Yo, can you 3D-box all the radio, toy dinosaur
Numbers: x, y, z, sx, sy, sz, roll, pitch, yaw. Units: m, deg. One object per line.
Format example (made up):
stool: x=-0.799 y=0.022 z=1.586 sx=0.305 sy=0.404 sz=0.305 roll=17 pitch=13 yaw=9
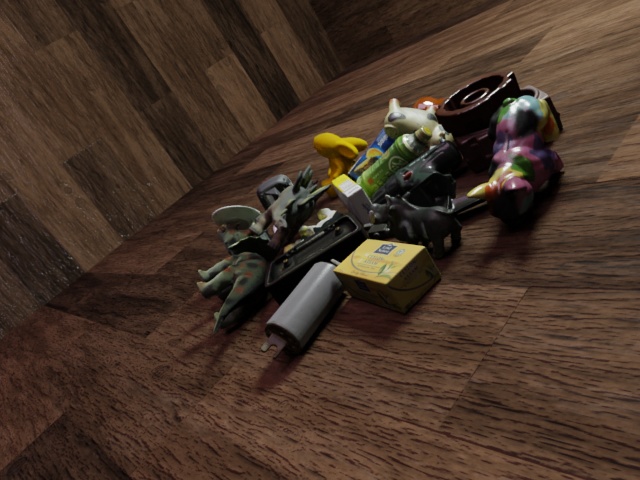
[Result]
radio: x=-0.002 y=0.040 z=1.118 sx=0.230 sy=0.073 sz=0.131 roll=-31 pitch=20 yaw=6
toy dinosaur: x=-0.172 y=0.084 z=1.229 sx=0.192 sy=0.131 sz=0.405 roll=-34 pitch=26 yaw=-1
toy dinosaur: x=-0.060 y=-0.083 z=1.325 sx=0.198 sy=0.105 sz=0.471 roll=-47 pitch=7 yaw=9

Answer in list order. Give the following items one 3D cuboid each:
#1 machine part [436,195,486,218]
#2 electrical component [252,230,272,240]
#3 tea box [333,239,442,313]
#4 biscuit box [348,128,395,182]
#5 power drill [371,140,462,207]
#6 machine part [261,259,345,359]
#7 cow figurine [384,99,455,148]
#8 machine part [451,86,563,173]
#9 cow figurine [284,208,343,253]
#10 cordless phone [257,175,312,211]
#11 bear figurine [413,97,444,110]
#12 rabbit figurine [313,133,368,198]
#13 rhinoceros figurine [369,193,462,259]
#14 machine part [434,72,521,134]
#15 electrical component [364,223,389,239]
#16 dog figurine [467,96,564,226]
machine part: x=0.272 y=-0.067 z=1.003 sx=0.139 sy=0.039 sz=0.084 roll=-23 pitch=17 yaw=31
electrical component: x=-0.177 y=0.019 z=1.434 sx=0.119 sy=0.074 sz=0.048 roll=-45 pitch=23 yaw=-20
tea box: x=0.111 y=0.057 z=0.918 sx=0.098 sy=0.068 sz=0.170 roll=-42 pitch=21 yaw=-21
biscuit box: x=0.155 y=-0.226 z=1.411 sx=0.202 sy=0.059 sz=0.062 roll=-53 pitch=-9 yaw=-5
power drill: x=0.208 y=-0.110 z=1.153 sx=0.232 sy=0.086 sz=0.207 roll=-36 pitch=12 yaw=16
machine part: x=-0.022 y=0.119 z=0.965 sx=0.079 sy=0.079 sz=0.243 roll=-12 pitch=28 yaw=45
cow figurine: x=0.253 y=-0.269 z=1.320 sx=0.195 sy=0.085 sz=0.127 roll=14 pitch=54 yaw=6
machine part: x=0.392 y=-0.241 z=1.151 sx=0.201 sy=0.087 sz=0.201 roll=-29 pitch=21 yaw=16
cow figurine: x=-0.002 y=-0.002 z=1.231 sx=0.167 sy=0.068 sz=0.098 roll=-43 pitch=28 yaw=-23
cordless phone: x=-0.081 y=-0.138 z=1.535 sx=0.089 sy=0.146 sz=0.184 roll=-2 pitch=39 yaw=43
bear figurine: x=0.342 y=-0.319 z=1.403 sx=0.196 sy=0.131 sz=0.120 roll=12 pitch=47 yaw=39
rabbit figurine: x=0.052 y=-0.224 z=1.502 sx=0.162 sy=0.173 sz=0.122 roll=-21 pitch=19 yaw=41
rhinoceros figurine: x=0.165 y=-0.031 z=0.977 sx=0.073 sy=0.112 sz=0.190 roll=-44 pitch=31 yaw=-22
machine part: x=0.336 y=-0.291 z=1.146 sx=0.179 sy=0.056 sz=0.179 roll=-29 pitch=22 yaw=13
electrical component: x=0.130 y=-0.024 z=1.134 sx=0.094 sy=0.021 sz=0.063 roll=-8 pitch=31 yaw=34
dog figurine: x=0.319 y=-0.131 z=0.892 sx=0.109 sy=0.191 sz=0.219 roll=-6 pitch=18 yaw=41
